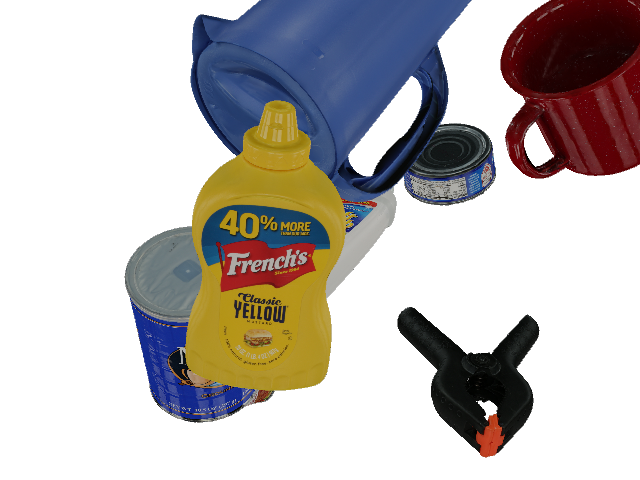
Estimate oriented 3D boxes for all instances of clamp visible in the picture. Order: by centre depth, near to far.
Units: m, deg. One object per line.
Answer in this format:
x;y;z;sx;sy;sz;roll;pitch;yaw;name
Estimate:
0.136;0.106;0.857;0.120;0.039;0.171;-6;33;-6;clamp

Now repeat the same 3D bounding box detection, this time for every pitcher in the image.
0.030;-0.155;0.822;0.145;0.149;0.242;22;57;31;pitcher

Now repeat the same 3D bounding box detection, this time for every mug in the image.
0.160;-0.085;0.650;0.093;0.117;0.081;32;-15;48;mug

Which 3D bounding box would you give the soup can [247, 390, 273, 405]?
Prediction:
-0.109;0.156;1.177;0.102;0.068;0.069;-9;6;-44;soup can

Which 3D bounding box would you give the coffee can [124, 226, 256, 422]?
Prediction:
-0.105;0.073;0.912;0.103;0.140;0.103;-1;45;1;coffee can

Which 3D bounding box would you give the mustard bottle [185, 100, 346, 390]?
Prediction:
-0.033;0.003;0.675;0.096;0.192;0.058;7;29;0;mustard bottle

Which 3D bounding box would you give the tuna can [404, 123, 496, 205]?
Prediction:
0.117;-0.072;0.984;0.086;0.034;0.086;-9;38;7;tuna can

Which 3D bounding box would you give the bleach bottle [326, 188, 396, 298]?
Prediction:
0.018;-0.012;1.321;0.103;0.068;0.250;14;36;25;bleach bottle
